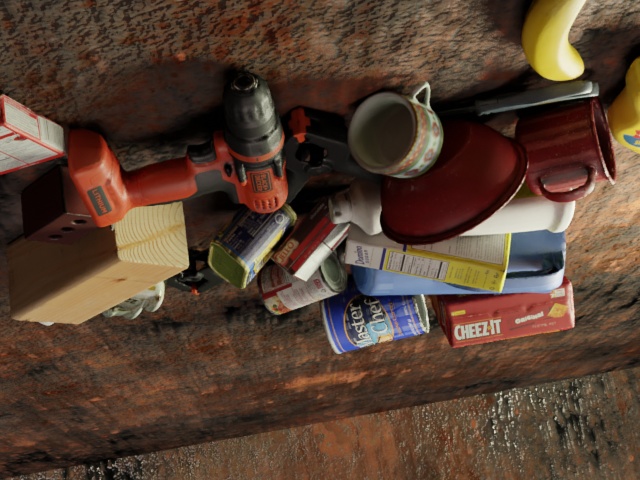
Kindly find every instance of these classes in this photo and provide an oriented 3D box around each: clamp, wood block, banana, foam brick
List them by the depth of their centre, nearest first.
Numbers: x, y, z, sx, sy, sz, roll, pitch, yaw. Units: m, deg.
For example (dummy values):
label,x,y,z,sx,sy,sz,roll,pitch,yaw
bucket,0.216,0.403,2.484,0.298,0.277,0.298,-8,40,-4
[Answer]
label,x,y,z,sx,sy,sz,roll,pitch,yaw
banana,0.199,-0.172,0.879,0.069,0.037,0.198,-10,163,1
foam brick,-0.248,-0.033,1.036,0.052,0.051,0.078,7,156,-43
clamp,-0.010,-0.079,1.052,0.120,0.039,0.171,-20,155,16
wood block,-0.241,0.018,1.138,0.090,0.090,0.207,9,155,-45
clamp,-0.150,0.029,1.306,0.164,0.036,0.210,-2,164,4

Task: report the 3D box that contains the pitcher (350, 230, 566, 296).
label,x,y,z,sx,sy,sz,roll,pitch,yaw
pitcher,0.164,0.010,1.273,0.242,0.145,0.149,-4,165,-12

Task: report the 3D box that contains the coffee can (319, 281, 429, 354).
label,x,y,z,sx,sy,sz,roll,pitch,yaw
coffee can,0.080,0.103,1.577,0.140,0.103,0.102,-15,162,12

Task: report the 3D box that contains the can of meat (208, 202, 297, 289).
label,x,y,z,sx,sy,sz,roll,pitch,yaw
can of meat,-0.076,0.000,1.163,0.084,0.057,0.102,-50,174,-19

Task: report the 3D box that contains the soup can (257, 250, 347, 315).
label,x,y,z,sx,sy,sz,roll,pitch,yaw
soup can,-0.024,0.053,1.413,0.102,0.068,0.068,-21,160,29

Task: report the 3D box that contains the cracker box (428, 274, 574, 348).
label,x,y,z,sx,sy,sz,roll,pitch,yaw
cracker box,0.235,0.068,1.445,0.164,0.072,0.213,-10,-163,0

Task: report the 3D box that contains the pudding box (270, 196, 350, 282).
label,x,y,z,sx,sy,sz,roll,pitch,yaw
pudding box,-0.008,0.001,1.207,0.090,0.039,0.113,-48,170,0

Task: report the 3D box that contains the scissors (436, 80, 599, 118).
label,x,y,z,sx,sy,sz,roll,pitch,yaw
scissors,0.166,-0.128,1.002,0.201,0.016,0.096,-10,-178,-1

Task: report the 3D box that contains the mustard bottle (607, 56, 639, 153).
label,x,y,z,sx,sy,sz,roll,pitch,yaw
mustard bottle,0.336,-0.132,1.054,0.096,0.058,0.191,-12,163,-1

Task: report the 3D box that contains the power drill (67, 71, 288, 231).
label,x,y,z,sx,sy,sz,roll,pitch,yaw
power drill,-0.123,-0.074,0.947,0.187,0.057,0.184,-7,149,0

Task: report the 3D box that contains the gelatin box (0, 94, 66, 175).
label,x,y,z,sx,sy,sz,roll,pitch,yaw
gelatin box,-0.268,-0.087,0.890,0.073,0.030,0.089,-15,162,18

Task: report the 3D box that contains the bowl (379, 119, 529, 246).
label,x,y,z,sx,sy,sz,roll,pitch,yaw
bowl,0.118,-0.069,1.039,0.162,0.162,0.055,-19,123,26

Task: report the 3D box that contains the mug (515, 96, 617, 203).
label,x,y,z,sx,sy,sz,roll,pitch,yaw
mug,0.246,-0.083,1.069,0.082,0.117,0.093,-13,139,24

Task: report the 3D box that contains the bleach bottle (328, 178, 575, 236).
label,x,y,z,sx,sy,sz,roll,pitch,yaw
bleach bottle,0.136,-0.043,1.142,0.250,0.102,0.068,-8,147,-9

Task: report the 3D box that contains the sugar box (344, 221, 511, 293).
label,x,y,z,sx,sy,sz,roll,pitch,yaw
sugar box,0.120,-0.003,1.178,0.176,0.093,0.048,10,137,6
